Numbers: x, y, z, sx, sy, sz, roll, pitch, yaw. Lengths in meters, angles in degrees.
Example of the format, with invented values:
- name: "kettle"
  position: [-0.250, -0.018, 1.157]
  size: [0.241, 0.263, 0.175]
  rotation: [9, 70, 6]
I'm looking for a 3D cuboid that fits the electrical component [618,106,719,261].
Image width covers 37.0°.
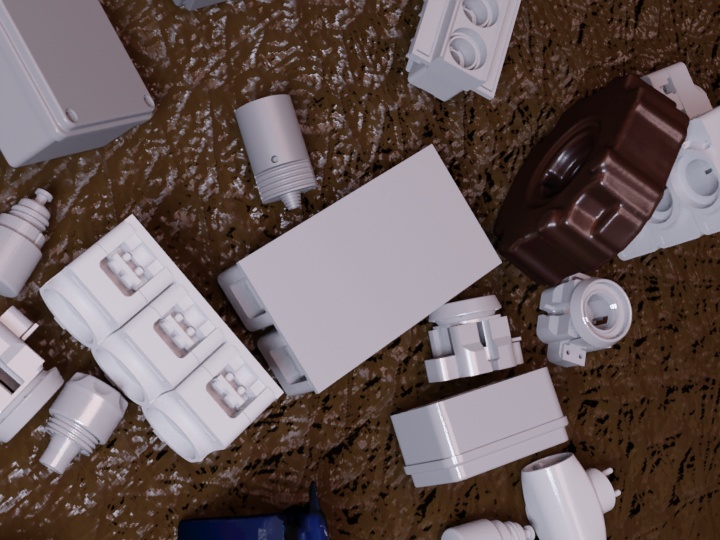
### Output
- name: "electrical component"
  position: [0.262, -0.071, 0.896]
  size: [0.062, 0.150, 0.089]
  rotation: [-27, 92, -30]

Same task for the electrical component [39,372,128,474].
- name: "electrical component"
  position: [-0.183, 0.101, 0.697]
  size: [0.043, 0.043, 0.062]
  rotation: [36, 67, -15]

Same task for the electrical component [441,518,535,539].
- name: "electrical component"
  position: [0.098, 0.208, 0.816]
  size: [0.078, 0.040, 0.040]
  rotation: [-8, 83, -28]

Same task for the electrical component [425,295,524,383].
- name: "electrical component"
  position: [0.085, 0.052, 0.834]
  size: [0.078, 0.058, 0.057]
  rotation: [-9, 86, -28]

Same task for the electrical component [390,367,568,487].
- name: "electrical component"
  position: [0.091, 0.119, 0.811]
  size: [0.113, 0.078, 0.057]
  rotation: [-14, 82, -28]

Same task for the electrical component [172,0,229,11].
- name: "electrical component"
  position: [-0.103, -0.236, 0.780]
  size: [0.062, 0.096, 0.061]
  rotation: [-24, 91, -28]

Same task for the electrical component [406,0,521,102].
- name: "electrical component"
  position: [0.084, -0.205, 0.886]
  size: [0.079, 0.063, 0.121]
  rotation: [25, 69, -20]

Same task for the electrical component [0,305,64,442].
- name: "electrical component"
  position: [-0.225, 0.070, 0.675]
  size: [0.057, 0.058, 0.078]
  rotation: [44, 63, -9]

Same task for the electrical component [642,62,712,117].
- name: "electrical component"
  position: [0.282, -0.136, 0.977]
  size: [0.056, 0.050, 0.089]
  rotation: [-24, 90, -28]

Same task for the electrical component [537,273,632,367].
- name: "electrical component"
  position: [0.186, 0.038, 0.887]
  size: [0.058, 0.057, 0.078]
  rotation: [18, 71, -22]

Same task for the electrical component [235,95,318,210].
- name: "electrical component"
  position: [-0.061, -0.084, 0.798]
  size: [0.043, 0.043, 0.081]
  rotation: [-16, 86, -28]

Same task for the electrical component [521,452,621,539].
- name: "electrical component"
  position: [0.176, 0.183, 0.858]
  size: [0.079, 0.044, 0.077]
  rotation: [-19, 88, -29]

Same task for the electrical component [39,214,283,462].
- name: "electrical component"
  position: [-0.135, 0.049, 0.706]
  size: [0.062, 0.089, 0.150]
  rotation: [-44, 100, -27]

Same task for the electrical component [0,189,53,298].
- name: "electrical component"
  position: [-0.226, -0.019, 0.703]
  size: [0.040, 0.040, 0.078]
  rotation: [33, 66, -17]

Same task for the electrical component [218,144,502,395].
- name: "electrical component"
  position: [0.000, 0.000, 0.801]
  size: [0.186, 0.060, 0.105]
  rotation: [-33, 95, -28]

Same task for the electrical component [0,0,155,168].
- name: "electrical component"
  position: [-0.203, -0.132, 0.703]
  size: [0.108, 0.056, 0.109]
  rotation: [62, 25, -3]
